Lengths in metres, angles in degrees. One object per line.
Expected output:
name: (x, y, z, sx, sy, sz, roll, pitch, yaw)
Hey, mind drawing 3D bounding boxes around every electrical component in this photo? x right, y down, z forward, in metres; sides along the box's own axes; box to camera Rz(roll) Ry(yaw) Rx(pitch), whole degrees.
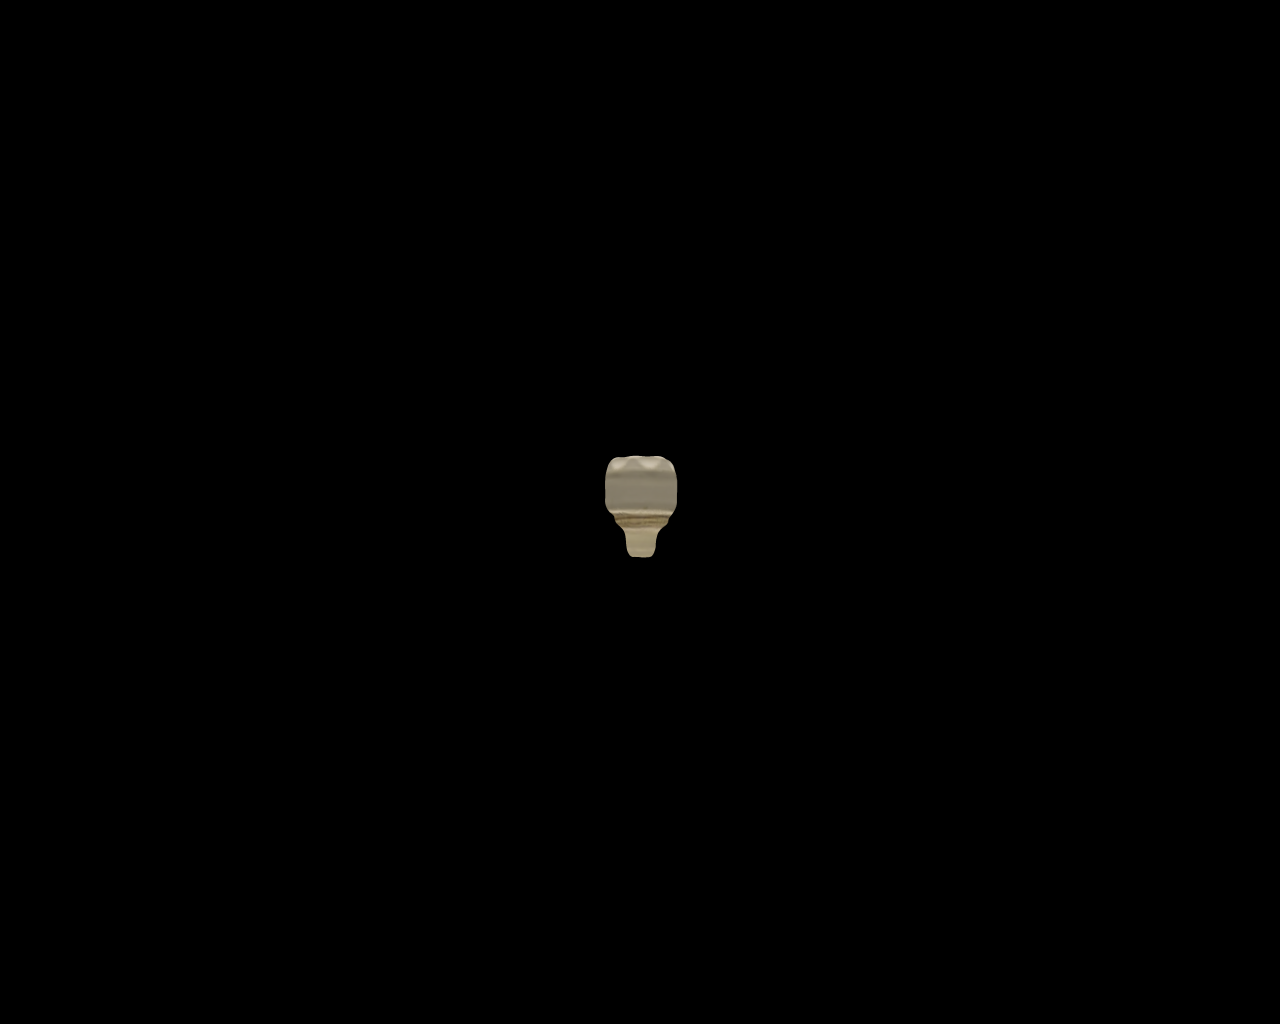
electrical component: (0.001, -0.003, 0.650, 0.043, 0.062, 0.043, 0, -3, 0)
